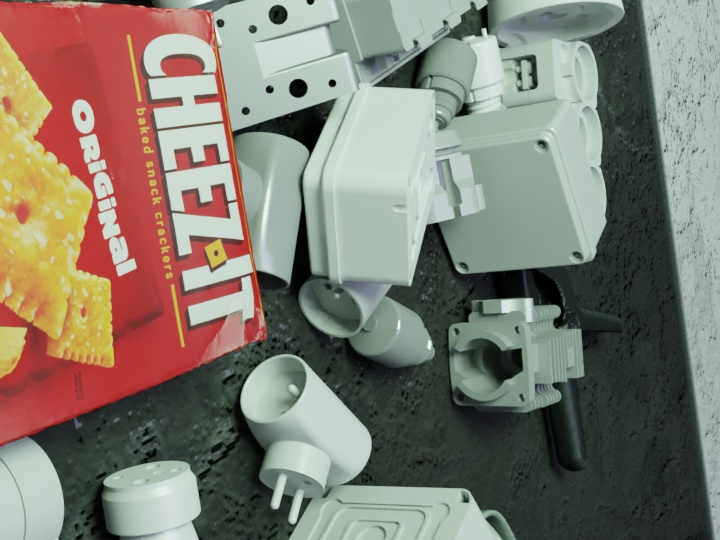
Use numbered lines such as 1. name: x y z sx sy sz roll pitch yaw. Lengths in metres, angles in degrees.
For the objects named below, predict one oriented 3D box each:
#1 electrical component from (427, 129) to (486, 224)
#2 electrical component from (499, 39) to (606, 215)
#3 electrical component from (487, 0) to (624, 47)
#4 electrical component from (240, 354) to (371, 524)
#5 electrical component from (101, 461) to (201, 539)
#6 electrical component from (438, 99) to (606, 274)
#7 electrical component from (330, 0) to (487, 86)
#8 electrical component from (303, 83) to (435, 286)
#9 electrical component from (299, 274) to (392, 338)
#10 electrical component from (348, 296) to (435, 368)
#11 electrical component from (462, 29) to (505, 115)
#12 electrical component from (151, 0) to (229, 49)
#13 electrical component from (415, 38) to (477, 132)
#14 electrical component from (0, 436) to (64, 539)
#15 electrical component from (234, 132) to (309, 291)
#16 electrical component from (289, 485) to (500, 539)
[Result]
1. electrical component: 0.044 -0.061 0.720 0.078 0.058 0.057 -15 96 -32
2. electrical component: 0.164 -0.111 0.904 0.089 0.062 0.150 -4 90 -56
3. electrical component: 0.153 -0.224 0.863 0.108 0.108 0.060 2 79 -56
4. electrical component: -0.033 0.100 0.599 0.077 0.043 0.079 52 41 -43
5. electrical component: -0.096 0.123 0.507 0.045 0.045 0.055 -16 100 -56
6. electrical component: 0.109 -0.058 0.775 0.056 0.109 0.108 -55 130 -47
7. electrical component: 0.030 -0.176 0.703 0.121 0.063 0.078 -43 121 -46
8. electrical component: 0.008 -0.051 0.627 0.113 0.057 0.078 -72 164 -51
9. electrical component: 0.000 0.000 0.664 0.081 0.043 0.043 -53 129 -45
10. electrical component: 0.025 0.044 0.699 0.078 0.040 0.040 30 62 -52
11. electrical component: 0.090 -0.142 0.816 0.040 0.040 0.078 -38 118 -51
12. electrical component: -0.089 -0.148 0.538 0.077 0.044 0.079 -28 99 -54
13. electrical component: 0.059 -0.129 0.767 0.040 0.040 0.078 43 53 -46
14. electrical component: -0.135 0.134 0.441 0.074 0.052 0.138 -12 97 -56
15. electrical component: -0.064 -0.036 0.571 0.079 0.044 0.077 29 63 -51
16. electrical component: 0.017 0.170 0.610 0.057 0.113 0.078 61 41 -28
